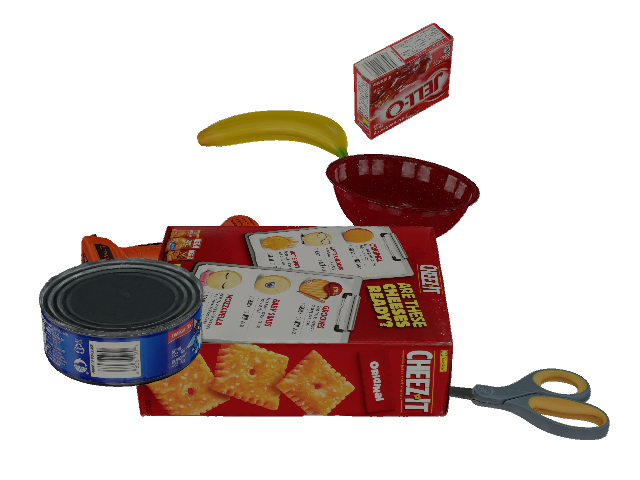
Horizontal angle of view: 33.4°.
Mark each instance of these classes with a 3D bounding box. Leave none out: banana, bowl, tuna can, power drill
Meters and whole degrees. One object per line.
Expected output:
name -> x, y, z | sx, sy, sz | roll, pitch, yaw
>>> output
banana -> -0.049, -0.130, 1.285 | 0.198, 0.037, 0.069 | 8, 39, 18
bowl -> 0.083, -0.039, 1.119 | 0.162, 0.055, 0.162 | 6, 23, -3
tuna can -> -0.105, 0.042, 0.569 | 0.086, 0.034, 0.086 | 2, 25, -1
power drill -> -0.111, 0.036, 0.956 | 0.187, 0.057, 0.185 | -4, 25, -23

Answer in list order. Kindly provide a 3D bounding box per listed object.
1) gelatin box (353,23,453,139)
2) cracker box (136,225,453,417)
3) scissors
gelatin box -> 0.072, -0.137, 0.923 | 0.089, 0.030, 0.073 | -29, -31, -17
cracker box -> -0.018, 0.056, 0.784 | 0.213, 0.072, 0.164 | 0, 30, 1
scissors -> 0.154, 0.128, 0.941 | 0.202, 0.016, 0.096 | 15, 28, 13
